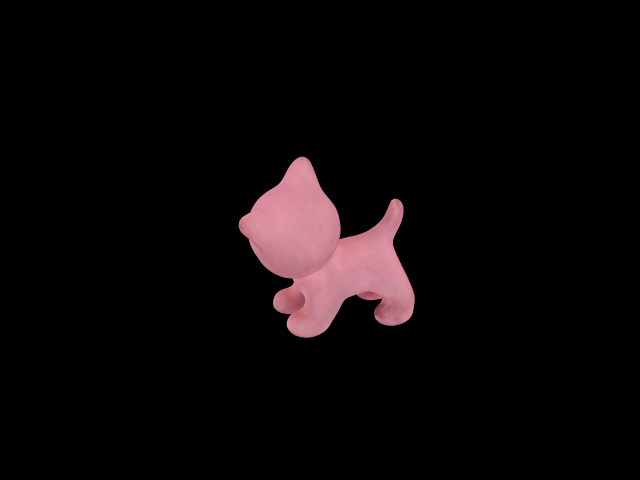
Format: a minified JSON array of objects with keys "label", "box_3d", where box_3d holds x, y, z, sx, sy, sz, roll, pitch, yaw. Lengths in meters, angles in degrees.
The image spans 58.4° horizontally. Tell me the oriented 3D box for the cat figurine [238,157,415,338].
[{"label":"cat figurine","box_3d":[0.004,0.001,0.400,0.128,0.118,0.067,-7,21,-18]}]
